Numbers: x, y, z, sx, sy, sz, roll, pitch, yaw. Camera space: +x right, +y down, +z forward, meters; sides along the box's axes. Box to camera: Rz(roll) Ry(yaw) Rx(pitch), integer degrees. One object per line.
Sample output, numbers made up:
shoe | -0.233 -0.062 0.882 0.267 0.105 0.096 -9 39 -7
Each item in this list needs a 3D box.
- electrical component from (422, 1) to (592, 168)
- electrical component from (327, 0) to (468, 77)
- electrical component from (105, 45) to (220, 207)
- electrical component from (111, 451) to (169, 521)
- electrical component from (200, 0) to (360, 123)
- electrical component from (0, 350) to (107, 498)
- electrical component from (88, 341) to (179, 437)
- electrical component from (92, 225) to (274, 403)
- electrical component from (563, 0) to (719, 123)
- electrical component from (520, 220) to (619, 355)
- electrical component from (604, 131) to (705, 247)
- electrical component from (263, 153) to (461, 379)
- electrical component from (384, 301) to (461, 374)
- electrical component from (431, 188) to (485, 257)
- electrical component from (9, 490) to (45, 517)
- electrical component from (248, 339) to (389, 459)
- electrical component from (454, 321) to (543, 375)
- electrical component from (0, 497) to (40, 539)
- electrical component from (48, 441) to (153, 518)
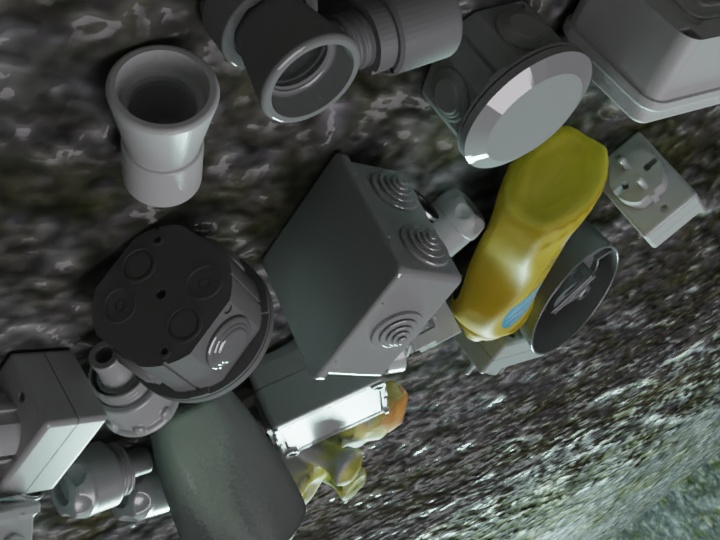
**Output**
electrical component | 0.076 -0.096 0.562 0.080 0.051 0.080 -28 154 -15
electrical component | 0.009 -0.105 0.474 0.078 0.040 0.040 -23 152 -25
electrical component | -0.082 -0.056 0.447 0.044 0.044 0.065 -25 158 -22
electrical component | -0.138 0.143 0.725 0.062 0.043 0.043 -5 142 -50
electrical component | -0.033 -0.093 0.426 0.045 0.055 0.045 -29 154 -15
electrical component | -0.184 0.081 0.551 0.077 0.047 0.065 1 137 -52
electrical component | -0.129 0.060 0.590 0.048 0.048 0.062 -32 148 -8
electrical component | -0.087 0.021 0.532 0.080 0.080 0.051 -36 150 0
electrical component | 0.177 -0.132 0.595 0.113 0.078 0.057 -17 147 -34
electrical component | 0.156 0.010 0.834 0.099 0.064 0.099 -28 154 -15
electrical component | 0.200 -0.062 0.761 0.047 0.065 0.077 -41 155 12
electrical component | 0.000 0.000 0.582 0.048 0.099 0.099 7 133 -39
electrical component | 0.033 0.043 0.755 0.055 0.048 0.066 -26 175 -18
electrical component | 0.047 -0.021 0.679 0.061 0.035 0.035 -41 155 17
electrical component | -0.201 0.125 0.614 0.062 0.048 0.048 -48 153 9
electrical component | -0.036 0.080 0.729 0.096 0.061 0.061 -24 154 -7
electrical component | 0.113 0.061 0.892 0.083 0.047 0.075 -10 145 -43
electrical component | -0.223 0.143 0.541 0.100 0.048 0.100 0 175 16
electrical component | -0.159 0.127 0.669 0.062 0.043 0.043 -14 148 -43
